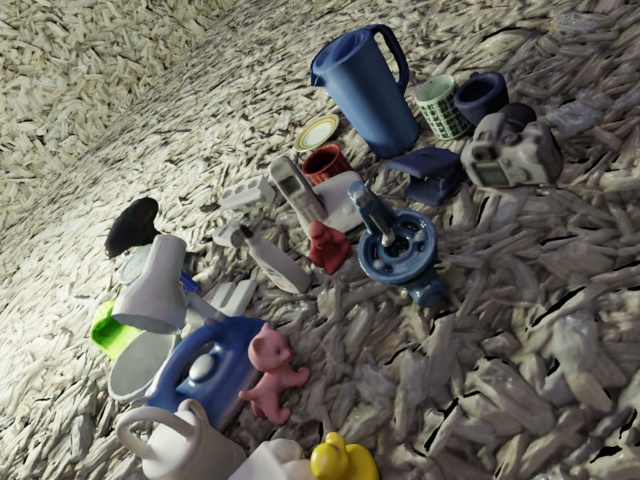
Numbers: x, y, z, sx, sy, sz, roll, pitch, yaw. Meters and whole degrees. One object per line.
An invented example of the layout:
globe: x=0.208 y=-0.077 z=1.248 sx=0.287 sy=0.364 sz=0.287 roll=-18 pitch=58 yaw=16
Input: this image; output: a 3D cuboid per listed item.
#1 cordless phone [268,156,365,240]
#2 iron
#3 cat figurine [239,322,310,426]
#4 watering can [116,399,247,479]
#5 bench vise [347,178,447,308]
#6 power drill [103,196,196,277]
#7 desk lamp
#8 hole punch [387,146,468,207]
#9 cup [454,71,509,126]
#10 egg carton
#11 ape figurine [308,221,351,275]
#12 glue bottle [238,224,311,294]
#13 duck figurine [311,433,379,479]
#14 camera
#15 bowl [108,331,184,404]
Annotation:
cordless phone: x=0.002 y=-0.093 z=1.054 sx=0.147 sy=0.186 sz=0.094 roll=-28 pitch=36 yaw=18
iron: x=-0.186 y=0.203 z=0.934 sx=0.118 sy=0.142 sz=0.259 roll=7 pitch=55 yaw=48
cat figurine: x=-0.079 y=0.194 z=0.863 sx=0.067 sy=0.118 sz=0.128 roll=-3 pitch=49 yaw=43
watering can: x=-0.195 y=0.295 z=0.789 sx=0.101 sy=0.195 sz=0.172 roll=-39 pitch=34 yaw=2
bench vise: x=0.085 y=-0.014 z=0.850 sx=0.121 sy=0.220 sz=0.206 roll=-45 pitch=34 yaw=-7
power drill: x=-0.376 y=0.012 z=1.282 sx=0.075 sy=0.209 sz=0.229 roll=-28 pitch=35 yaw=17
desk lamp: x=-0.249 y=0.104 z=1.046 sx=0.117 sy=0.214 sz=0.203 roll=-9 pitch=44 yaw=38
hole punch: x=0.186 y=-0.127 z=1.000 sx=0.101 sy=0.091 sz=0.108 roll=-47 pitch=34 yaw=-10
cup: x=0.296 y=-0.242 z=1.022 sx=0.091 sy=0.095 sz=0.117 roll=-24 pitch=37 yaw=22
egg carton: x=-0.069 y=0.333 z=0.736 sx=0.150 sy=0.070 sz=0.107 roll=-46 pitch=34 yaw=-9
ape figurine: x=0.009 y=0.004 z=1.020 sx=0.077 sy=0.092 sz=0.076 roll=-23 pitch=37 yaw=24
glue bottle: x=-0.090 y=0.030 z=1.012 sx=0.077 sy=0.174 sz=0.037 roll=3 pitch=53 yaw=46
duck figurine: x=0.021 y=0.284 z=0.689 sx=0.077 sy=0.086 sz=0.104 roll=-20 pitch=39 yaw=28
camera: x=0.309 y=-0.164 z=0.914 sx=0.142 sy=0.101 sz=0.137 roll=1 pitch=51 yaw=45
bowl: x=-0.309 y=0.241 z=1.072 sx=0.167 sy=0.075 sz=0.167 roll=-26 pitch=36 yaw=21
